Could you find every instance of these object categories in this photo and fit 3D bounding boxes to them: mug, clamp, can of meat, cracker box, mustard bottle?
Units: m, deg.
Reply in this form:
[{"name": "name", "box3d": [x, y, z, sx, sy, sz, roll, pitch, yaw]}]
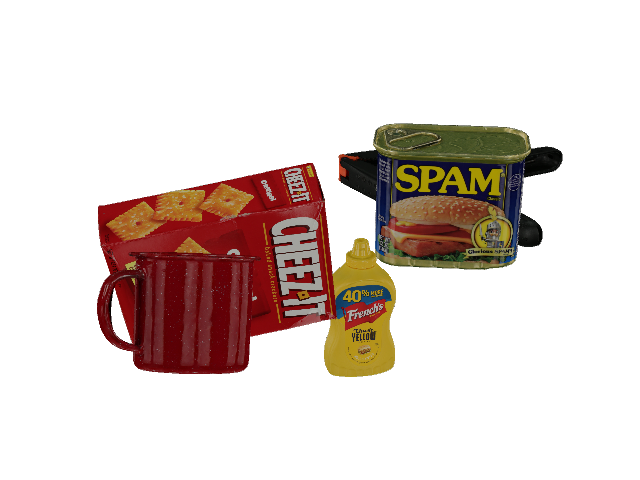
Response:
[{"name": "mug", "box3d": [-0.099, 0.050, 0.744, 0.117, 0.081, 0.093, 3, -3, -36]}, {"name": "clamp", "box3d": [0.122, -0.059, 0.996, 0.210, 0.036, 0.164, 12, 33, 21]}, {"name": "can of meat", "box3d": [0.085, -0.029, 0.716, 0.102, 0.084, 0.057, 3, 25, 5]}, {"name": "cracker box", "box3d": [-0.097, 0.025, 1.057, 0.213, 0.164, 0.072, -11, 42, -5]}, {"name": "mustard bottle", "box3d": [0.054, 0.088, 1.443, 0.096, 0.192, 0.058, -4, 22, -9]}]
